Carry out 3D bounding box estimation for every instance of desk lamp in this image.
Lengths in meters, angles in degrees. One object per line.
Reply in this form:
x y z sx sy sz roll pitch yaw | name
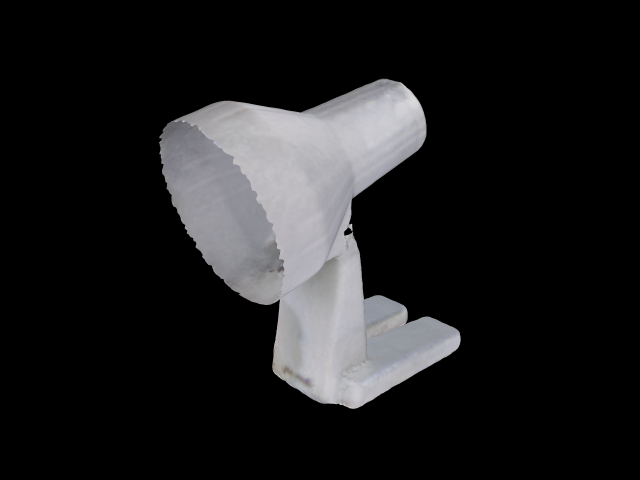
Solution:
0.004 0.001 0.400 0.204 0.214 0.117 -17 27 -38 | desk lamp
